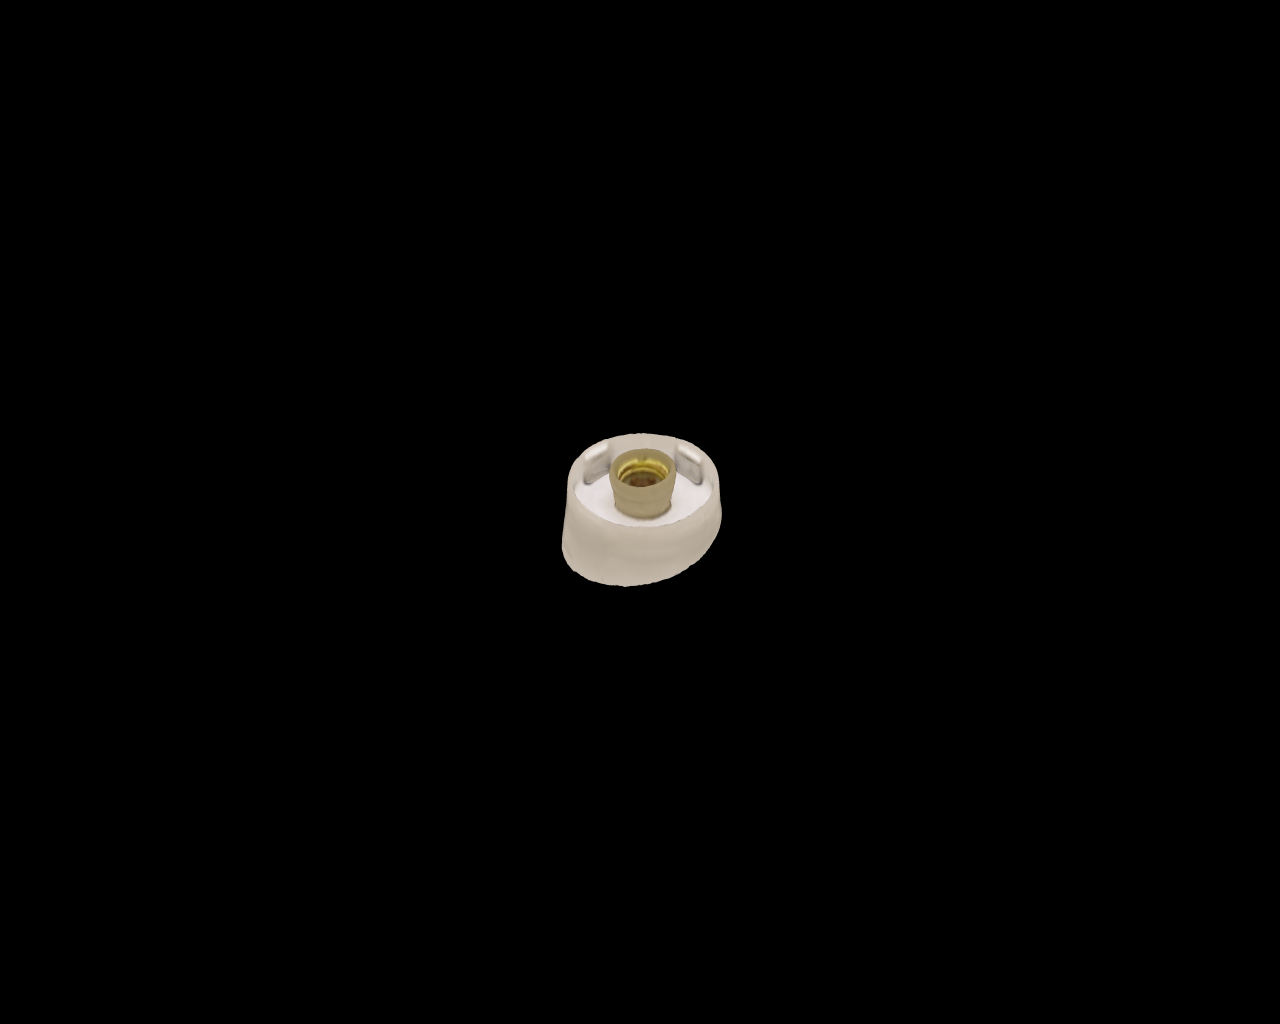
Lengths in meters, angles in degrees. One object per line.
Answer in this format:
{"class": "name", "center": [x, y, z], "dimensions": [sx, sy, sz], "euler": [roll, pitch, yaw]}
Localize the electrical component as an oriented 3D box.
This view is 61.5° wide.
{"class": "electrical component", "center": [0.001, -0.003, 0.650], "dimensions": [0.099, 0.064, 0.099], "euler": [0, 41, 0]}
